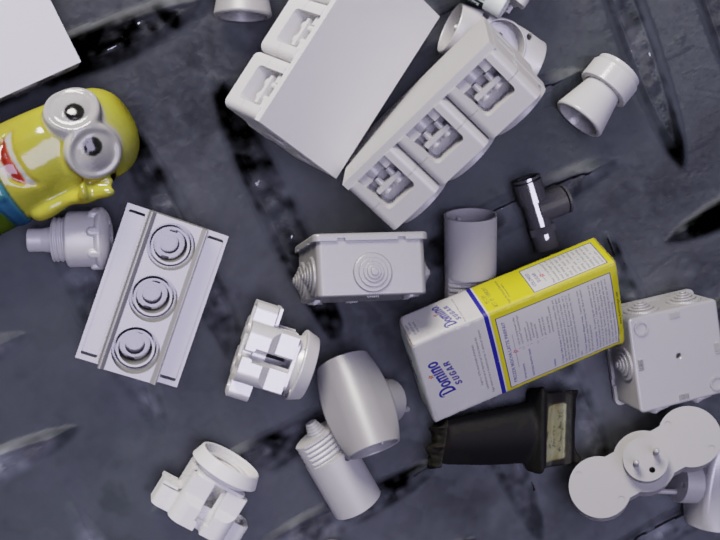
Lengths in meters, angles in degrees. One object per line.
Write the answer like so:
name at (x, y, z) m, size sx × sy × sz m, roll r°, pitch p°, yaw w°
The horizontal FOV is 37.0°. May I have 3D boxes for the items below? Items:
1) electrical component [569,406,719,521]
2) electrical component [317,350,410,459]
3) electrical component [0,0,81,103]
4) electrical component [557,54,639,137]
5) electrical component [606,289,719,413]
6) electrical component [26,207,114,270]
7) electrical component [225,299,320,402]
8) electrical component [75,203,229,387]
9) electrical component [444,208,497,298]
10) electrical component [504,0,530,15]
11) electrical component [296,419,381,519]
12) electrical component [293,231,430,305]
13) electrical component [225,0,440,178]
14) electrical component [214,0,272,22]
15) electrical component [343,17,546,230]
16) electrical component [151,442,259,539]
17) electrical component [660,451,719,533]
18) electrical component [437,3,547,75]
electrical component at (0.240, 0.162, 0.908) m, size 0.138 × 0.073 × 0.052 m, roll -30°, pitch 69°, yaw 2°
electrical component at (0.011, 0.108, 0.873) m, size 0.079 × 0.043 × 0.077 m, roll 0°, pitch 62°, yaw -46°
electrical component at (-0.308, -0.157, 0.767) m, size 0.186 × 0.060 × 0.105 m, roll -26°, pitch 102°, yaw -9°
electrical component at (0.198, -0.145, 0.891) m, size 0.045 × 0.045 × 0.055 m, roll 40°, pitch 86°, yaw -14°
electrical component at (0.264, 0.070, 0.930) m, size 0.100 × 0.048 × 0.099 m, roll -12°, pitch 99°, yaw -12°
electrical component at (-0.219, -0.023, 0.812) m, size 0.062 × 0.048 × 0.048 m, roll -2°, pitch 97°, yaw -5°
electrical component at (-0.067, 0.069, 0.851) m, size 0.057 × 0.058 × 0.078 m, roll 19°, pitch 92°, yaw -11°
electrical component at (-0.159, 0.018, 0.820) m, size 0.079 × 0.063 × 0.121 m, roll 19°, pitch 92°, yaw -14°
electrical component at (0.091, -0.006, 0.883) m, size 0.043 × 0.043 × 0.081 m, roll -6°, pitch 109°, yaw -12°
electrical component at (0.104, -0.254, 0.854) m, size 0.089 × 0.050 × 0.055 m, roll 33°, pitch 89°, yaw -14°
electrical component at (-0.021, 0.158, 0.878) m, size 0.043 × 0.043 × 0.081 m, roll -30°, pitch 102°, yaw -8°
electrical component at (0.000, 0.000, 0.837) m, size 0.100 × 0.100 × 0.048 m, roll -2°, pitch 85°, yaw -13°
electrical component at (-0.023, -0.161, 0.821) m, size 0.089 × 0.062 × 0.150 m, roll 34°, pitch 88°, yaw -42°
electrical component at (-0.089, -0.225, 0.819) m, size 0.044 × 0.044 × 0.065 m, roll 0°, pitch 92°, yaw -13°
electrical component at (0.063, -0.109, 0.816) m, size 0.062 × 0.089 × 0.150 m, roll 42°, pitch 110°, yaw -15°
electrical component at (-0.117, 0.174, 0.851) m, size 0.078 × 0.058 × 0.057 m, roll 31°, pitch 92°, yaw -14°
electrical component at (0.300, 0.189, 0.955) m, size 0.079 × 0.043 × 0.077 m, roll 5°, pitch 95°, yaw -14°
electrical component at (0.100, -0.163, 0.867) m, size 0.077 × 0.044 × 0.079 m, roll 22°, pitch 91°, yaw -14°
